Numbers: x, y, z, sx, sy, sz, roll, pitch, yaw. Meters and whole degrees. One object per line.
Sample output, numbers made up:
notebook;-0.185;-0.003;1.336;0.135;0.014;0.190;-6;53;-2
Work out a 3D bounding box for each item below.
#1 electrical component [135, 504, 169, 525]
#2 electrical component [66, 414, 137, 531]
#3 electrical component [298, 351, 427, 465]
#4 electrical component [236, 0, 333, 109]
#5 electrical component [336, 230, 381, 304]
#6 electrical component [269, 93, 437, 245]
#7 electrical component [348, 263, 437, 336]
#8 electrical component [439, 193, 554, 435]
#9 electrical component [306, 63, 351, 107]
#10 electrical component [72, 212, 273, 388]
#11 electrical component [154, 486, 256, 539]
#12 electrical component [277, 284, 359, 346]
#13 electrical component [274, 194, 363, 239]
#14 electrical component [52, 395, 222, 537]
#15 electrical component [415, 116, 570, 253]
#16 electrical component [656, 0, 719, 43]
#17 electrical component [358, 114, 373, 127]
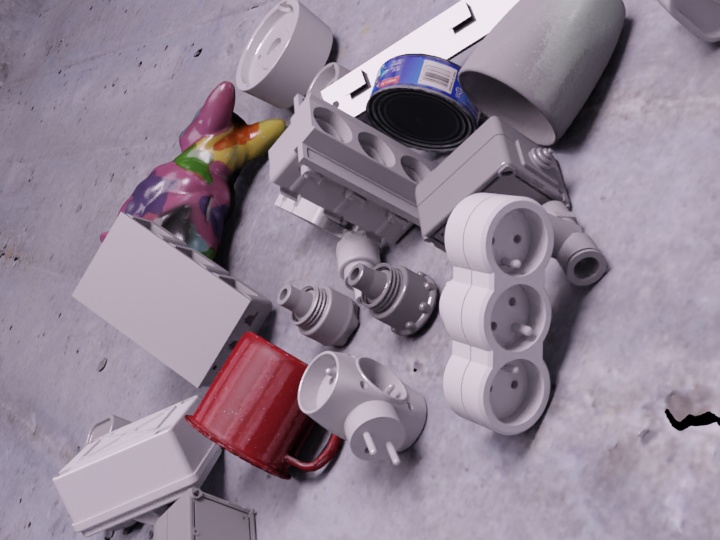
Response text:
electrical component;-0.185;0.197;0.956;0.040;0.040;0.046;-25;40;47
electrical component;-0.227;0.191;1.005;0.054;0.059;0.095;-27;44;45
electrical component;0.007;0.097;0.701;0.044;0.077;0.079;-52;31;17
electrical component;-0.072;-0.217;1.106;0.108;0.060;0.108;-38;37;36
electrical component;0.000;0.000;0.837;0.035;0.035;0.061;-40;38;33
electrical component;-0.005;-0.072;0.816;0.063;0.121;0.078;-46;33;31
electrical component;0.020;0.015;0.763;0.048;0.062;0.048;-38;37;36
electrical component;0.072;0.023;0.643;0.074;0.052;0.138;14;106;60
electrical component;-0.017;-0.156;0.983;0.055;0.047;0.055;-38;37;36
electrical component;-0.164;0.027;0.956;0.150;0.062;0.089;33;95;18
electrical component;-0.119;0.215;0.813;0.061;0.062;0.096;-46;33;26
electrical component;-0.035;0.031;0.836;0.043;0.062;0.043;-37;38;36
electrical component;-0.025;-0.063;0.913;0.055;0.050;0.089;-62;29;0
electrical component;-0.179;0.158;0.881;0.109;0.056;0.108;-24;6;6
electrical component;0.090;-0.055;0.713;0.096;0.062;0.061;-42;35;30
electrical component;0.217;-0.192;0.639;0.095;0.054;0.059;-48;32;23
electrical component;0.018;-0.137;0.905;0.055;0.055;0.047;-45;37;27
